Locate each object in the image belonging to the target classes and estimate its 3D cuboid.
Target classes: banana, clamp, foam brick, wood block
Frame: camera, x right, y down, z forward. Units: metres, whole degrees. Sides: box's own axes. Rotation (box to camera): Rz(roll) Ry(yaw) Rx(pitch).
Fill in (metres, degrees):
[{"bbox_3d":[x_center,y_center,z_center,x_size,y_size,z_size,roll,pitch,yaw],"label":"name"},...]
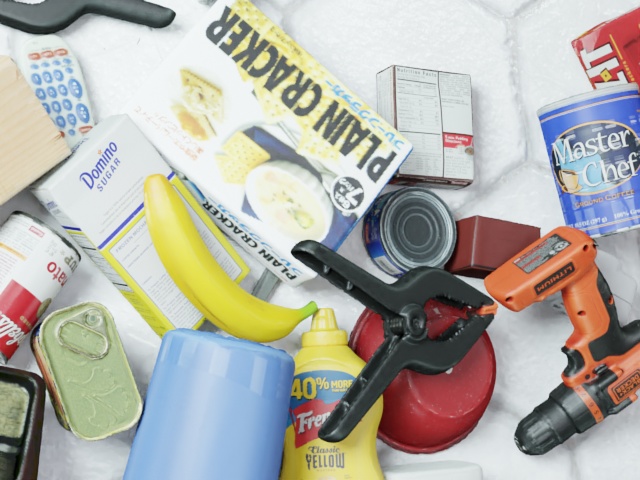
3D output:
[{"bbox_3d":[-0.083,0.030,0.868,0.197,0.037,0.069,43,52,-31],"label":"banana"},{"bbox_3d":[0.066,0.064,0.909,0.209,0.036,0.164,-15,93,-35],"label":"clamp"},{"bbox_3d":[0.166,0.010,1.031,0.078,0.053,0.051,10,78,-25],"label":"foam brick"},{"bbox_3d":[-0.207,-0.211,0.900,0.171,0.039,0.120,-31,90,-22],"label":"clamp"},{"bbox_3d":[-0.303,-0.045,0.789,0.205,0.090,0.091,-41,120,-25],"label":"wood block"}]

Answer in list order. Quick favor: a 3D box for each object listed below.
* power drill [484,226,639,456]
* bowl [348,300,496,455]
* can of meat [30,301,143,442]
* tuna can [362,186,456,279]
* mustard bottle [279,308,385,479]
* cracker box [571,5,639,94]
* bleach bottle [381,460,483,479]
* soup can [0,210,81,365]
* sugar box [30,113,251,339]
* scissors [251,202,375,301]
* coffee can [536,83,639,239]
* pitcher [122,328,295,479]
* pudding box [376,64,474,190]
[{"bbox_3d":[0.230,0.095,1.008,0.184,0.057,0.187,-36,114,-4],"label":"power drill"},{"bbox_3d":[0.106,0.117,0.986,0.161,0.055,0.162,4,80,-24],"label":"bowl"},{"bbox_3d":[-0.186,0.103,0.834,0.057,0.084,0.102,-20,91,-23],"label":"can of meat"},{"bbox_3d":[0.085,-0.007,1.006,0.086,0.034,0.086,4,81,-25],"label":"tuna can"},{"bbox_3d":[0.007,0.155,0.923,0.096,0.058,0.191,-4,81,10],"label":"mustard bottle"},{"bbox_3d":[0.366,-0.167,1.061,0.072,0.214,0.164,-29,94,-24],"label":"cracker box"},{"bbox_3d":[0.100,0.328,0.947,0.102,0.068,0.251,-1,85,-21],"label":"bleach bottle"},{"bbox_3d":[-0.242,0.036,0.829,0.068,0.069,0.102,39,68,-15],"label":"soup can"},{"bbox_3d":[-0.143,-0.007,0.872,0.093,0.048,0.176,-48,116,-24],"label":"sugar box"},{"bbox_3d":[-0.006,0.001,0.971,0.096,0.016,0.201,20,74,-18],"label":"scissors"},{"bbox_3d":[0.284,-0.076,1.071,0.102,0.103,0.140,-13,88,-26],"label":"coffee can"},{"bbox_3d":[-0.089,0.198,0.835,0.145,0.149,0.243,14,81,-12],"label":"pitcher"},{"bbox_3d":[0.102,-0.108,1.027,0.089,0.039,0.113,3,79,-24],"label":"pudding box"}]
